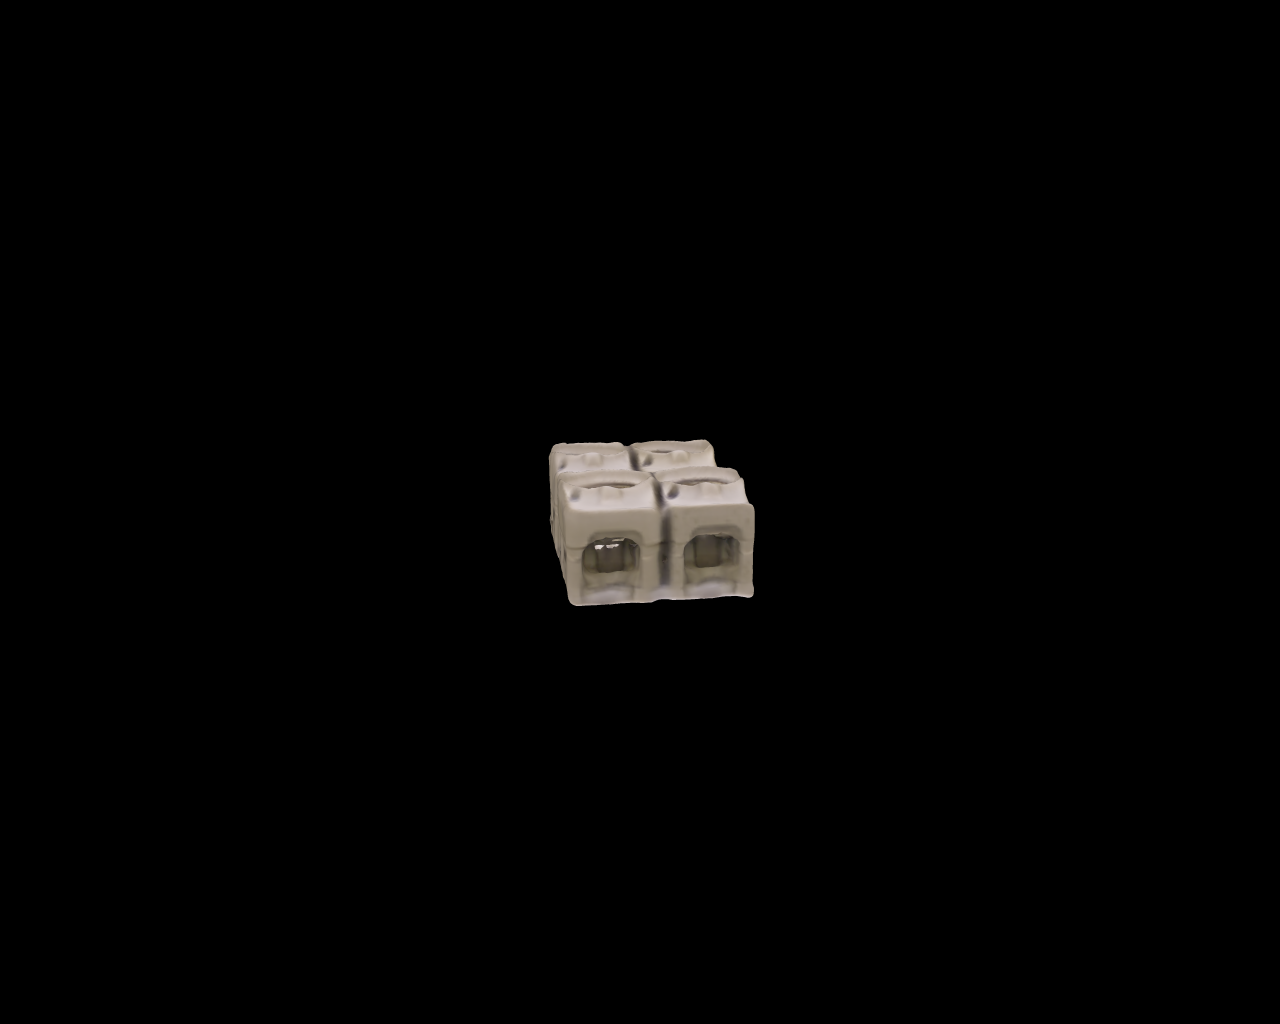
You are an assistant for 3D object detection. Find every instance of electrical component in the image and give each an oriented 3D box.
[{"bbox_3d":[0.001,-0.003,0.650,0.105,0.060,0.186,-2,14,-7],"label":"electrical component"}]
